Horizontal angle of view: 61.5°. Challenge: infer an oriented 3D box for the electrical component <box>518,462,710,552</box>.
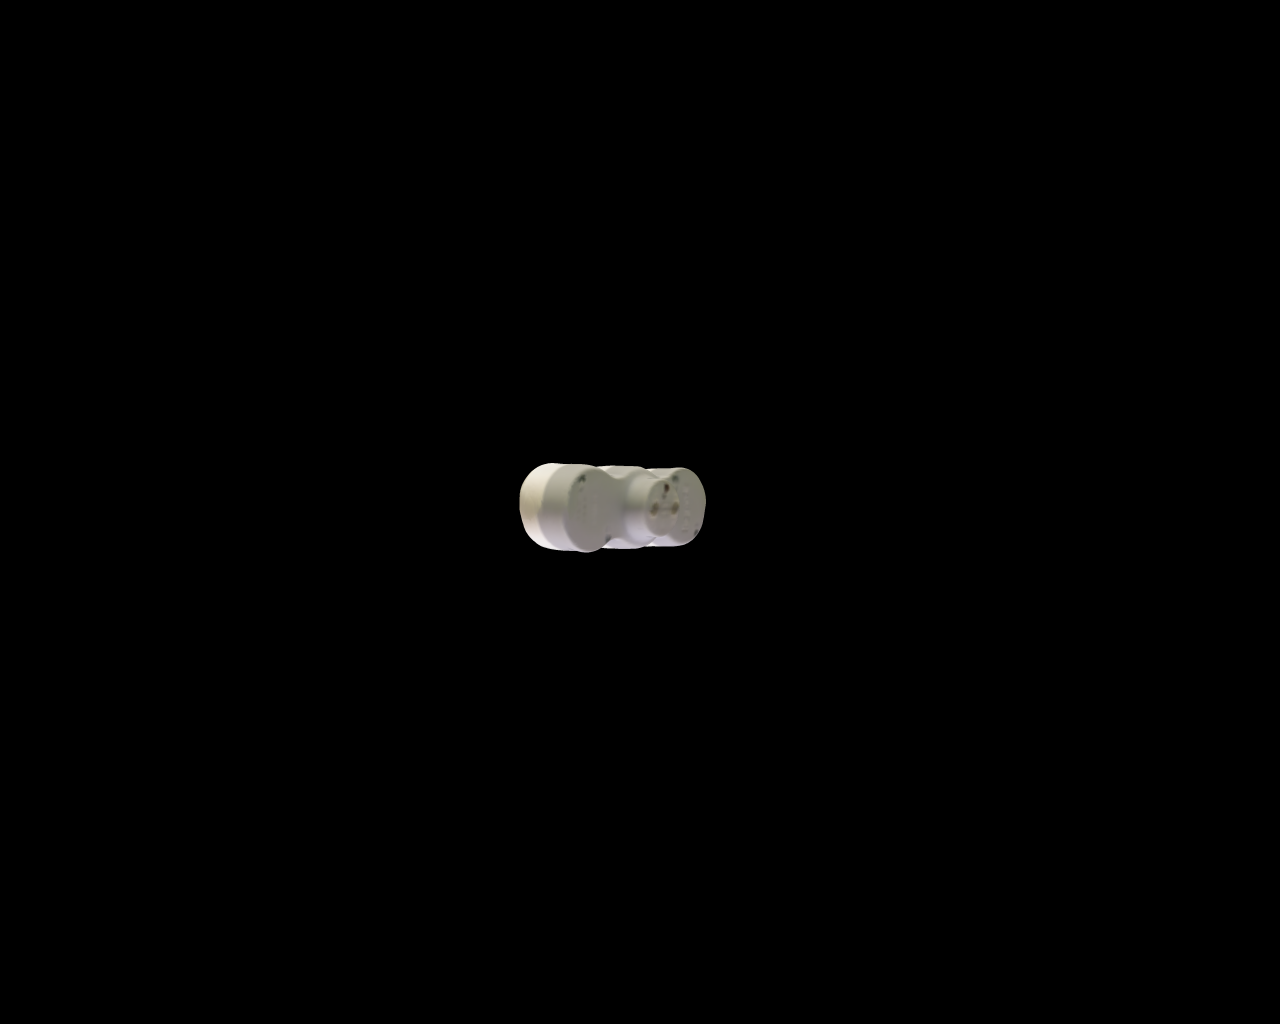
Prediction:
[{"bbox_3d":[0.001,-0.003,0.650,0.074,0.052,0.138,0,0,39],"label":"electrical component"}]
